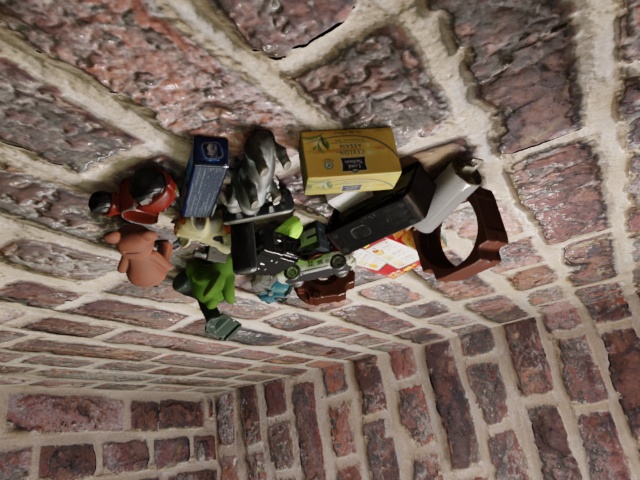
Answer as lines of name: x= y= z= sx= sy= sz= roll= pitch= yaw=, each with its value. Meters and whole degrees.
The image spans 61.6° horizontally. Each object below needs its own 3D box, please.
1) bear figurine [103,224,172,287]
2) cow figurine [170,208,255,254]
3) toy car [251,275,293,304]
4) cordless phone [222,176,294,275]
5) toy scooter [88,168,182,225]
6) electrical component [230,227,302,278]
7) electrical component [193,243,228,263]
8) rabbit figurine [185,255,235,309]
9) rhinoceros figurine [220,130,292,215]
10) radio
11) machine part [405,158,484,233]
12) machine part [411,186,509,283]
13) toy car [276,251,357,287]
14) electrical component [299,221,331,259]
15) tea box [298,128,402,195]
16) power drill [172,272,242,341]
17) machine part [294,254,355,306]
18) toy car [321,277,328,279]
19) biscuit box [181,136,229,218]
bear figurine: x=-0.400 y=0.014 z=1.188 sx=0.120 sy=0.132 sz=0.195 roll=-8 pitch=140 yaw=-6
cow figurine: x=-0.236 y=-0.022 z=1.171 sx=0.127 sy=0.085 sz=0.194 roll=-24 pitch=155 yaw=18
toy car: x=-0.143 y=0.118 z=1.537 sx=0.103 sy=0.109 sz=0.162 roll=32 pitch=152 yaw=-26
cordless phone: x=-0.120 y=-0.025 z=1.068 sx=0.147 sy=0.184 sz=0.088 roll=-10 pitch=153 yaw=4
toy scooter: x=-0.329 y=-0.073 z=1.019 sx=0.184 sy=0.075 sz=0.135 roll=-16 pitch=157 yaw=25
electrical component: x=-0.122 y=0.028 z=1.153 sx=0.134 sy=0.058 sz=0.115 roll=16 pitch=143 yaw=-37
electrical component: x=-0.243 y=0.015 z=1.277 sx=0.102 sy=0.078 sz=0.045 roll=20 pitch=170 yaw=-34
rabbit figurine: x=-0.265 y=0.086 z=1.364 sx=0.121 sy=0.159 sz=0.170 roll=15 pitch=134 yaw=-26
rhinoceros figurine: x=-0.125 y=-0.110 z=0.964 sx=0.073 sy=0.112 sz=0.190 roll=-27 pitch=159 yaw=-39
radio: x=0.122 y=-0.061 z=1.122 sx=0.230 sy=0.131 sz=0.073 roll=-27 pitch=113 yaw=36
machine part: x=0.263 y=-0.092 z=1.151 sx=0.079 sy=0.079 sz=0.243 roll=6 pitch=141 yaw=-31
machine part: x=0.313 y=-0.018 z=1.223 sx=0.087 sy=0.201 sz=0.201 roll=5 pitch=154 yaw=-35
toy car: x=-0.009 y=0.070 z=1.326 sx=0.202 sy=0.056 sz=0.073 roll=-13 pitch=157 yaw=5
electrical component: x=-0.003 y=-0.004 z=1.306 sx=0.119 sy=0.075 sz=0.047 roll=-18 pitch=157 yaw=32
tea box: x=0.050 y=-0.141 z=0.964 sx=0.170 sy=0.098 sz=0.068 roll=-6 pitch=158 yaw=-11
power drill: x=-0.299 y=0.181 z=1.503 sx=0.086 sy=0.207 sz=0.231 roll=-40 pitch=143 yaw=7
machine part: x=0.008 y=0.084 z=1.405 sx=0.179 sy=0.179 sz=0.056 roll=-7 pitch=154 yaw=-4
toy car: x=0.045 y=0.074 z=1.546 sx=0.089 sy=0.053 sz=0.202 roll=7 pitch=152 yaw=-41
biscuit box: x=-0.214 y=-0.110 z=0.988 sx=0.063 sy=0.059 sz=0.202 roll=2 pitch=156 yaw=-21
